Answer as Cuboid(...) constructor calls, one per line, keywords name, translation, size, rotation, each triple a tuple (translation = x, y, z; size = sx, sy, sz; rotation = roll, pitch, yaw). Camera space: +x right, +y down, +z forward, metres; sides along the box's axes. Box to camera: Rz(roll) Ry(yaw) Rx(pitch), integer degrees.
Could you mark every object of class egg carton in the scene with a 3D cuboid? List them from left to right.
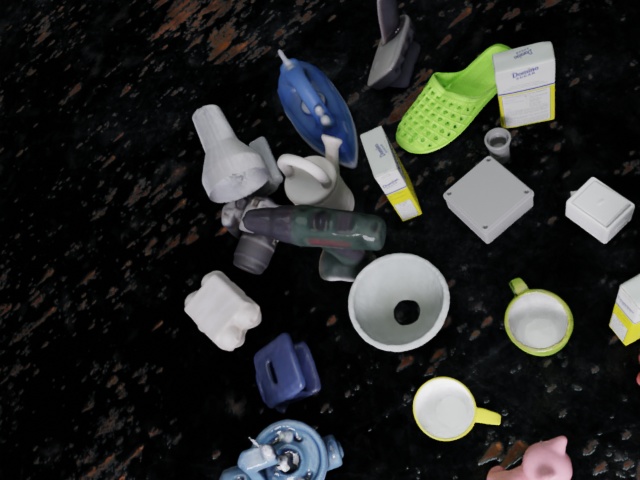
Cuboid(name="egg carton", translation=(-0.183, 0.132, 1.072), size=(0.150, 0.070, 0.107), rotation=(36, 84, 30))

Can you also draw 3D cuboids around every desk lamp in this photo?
Cuboid(name="desk lamp", translation=(-0.161, -0.151, 1.102), size=(0.118, 0.214, 0.203), rotation=(-29, 61, 8))

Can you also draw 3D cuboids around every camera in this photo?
Cuboid(name="camera", translation=(-0.132, -0.013, 1.097), size=(0.142, 0.101, 0.137), rotation=(14, 73, 26))

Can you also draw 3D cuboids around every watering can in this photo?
Cuboid(name="watering can", translation=(-0.012, -0.109, 1.037), size=(0.100, 0.194, 0.173), rotation=(-1, 67, 21))

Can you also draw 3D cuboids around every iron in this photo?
Cuboid(name="iron", translation=(-0.008, -0.265, 1.134), size=(0.118, 0.142, 0.257), rotation=(-34, 60, 5))

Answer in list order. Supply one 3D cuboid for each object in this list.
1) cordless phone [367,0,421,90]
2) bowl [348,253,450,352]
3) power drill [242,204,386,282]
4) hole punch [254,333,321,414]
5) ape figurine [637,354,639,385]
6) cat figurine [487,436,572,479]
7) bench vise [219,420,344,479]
Cuboid(name="cordless phone", translation=(0.126, -0.395, 1.113), size=(0.094, 0.185, 0.148), rotation=(6, 70, 24))
Cuboid(name="bowl", translation=(0.136, 0.110, 0.954), size=(0.167, 0.075, 0.167), rotation=(-8, 65, 18))
Cuboid(name="power drill", translation=(0.009, 0.003, 0.972), size=(0.229, 0.209, 0.075), rotation=(0, 68, 21))
Cuboid(name="hole punch", translation=(-0.064, 0.227, 0.972), size=(0.101, 0.091, 0.108), rotation=(-27, 61, 9))
Cuboid(name="ape figurine", translation=(0.472, 0.172, 0.787), size=(0.078, 0.092, 0.076), rotation=(-43, 60, -1))
Cuboid(name="cat figurine", translation=(0.289, 0.320, 0.779), size=(0.127, 0.118, 0.067), rotation=(-31, 60, 7))
Cuboid(name="bench vise", translation=(-0.082, 0.352, 0.850), size=(0.207, 0.220, 0.121), rotation=(-41, 60, 1))
